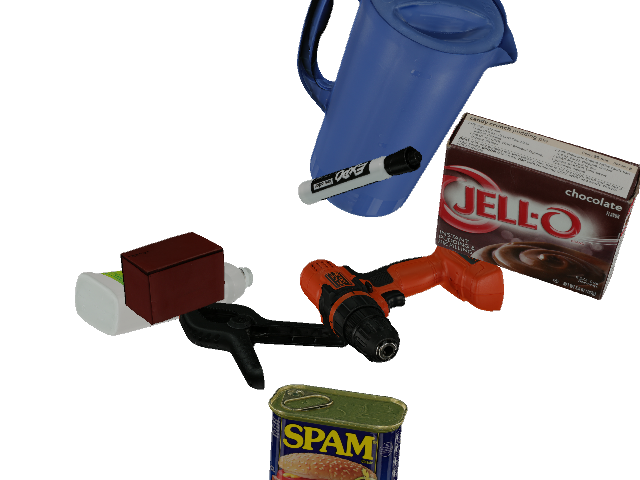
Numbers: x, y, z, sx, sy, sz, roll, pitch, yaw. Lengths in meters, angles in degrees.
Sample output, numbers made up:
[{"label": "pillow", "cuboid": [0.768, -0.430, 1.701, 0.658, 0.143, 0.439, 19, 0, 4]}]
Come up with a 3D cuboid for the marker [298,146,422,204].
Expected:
[{"label": "marker", "cuboid": [0.030, -0.050, 0.826, 0.020, 0.020, 0.121, 0, -11, -45]}]

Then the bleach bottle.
[{"label": "bleach bottle", "cuboid": [-0.200, 0.067, 1.453, 0.250, 0.068, 0.103, -11, 26, -44]}]

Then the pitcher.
[{"label": "pitcher", "cuboid": [0.061, -0.140, 1.011, 0.144, 0.149, 0.243, -13, -33, -29]}]

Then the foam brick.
[{"label": "foam brick", "cuboid": [-0.131, 0.032, 0.950, 0.078, 0.051, 0.053, -19, 29, -33]}]

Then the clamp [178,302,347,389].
[{"label": "clamp", "cuboid": [-0.093, 0.112, 1.237, 0.210, 0.036, 0.164, 14, 22, 29]}]

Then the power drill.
[{"label": "power drill", "cuboid": [0.091, 0.057, 1.100, 0.187, 0.057, 0.185, -10, 27, -20]}]

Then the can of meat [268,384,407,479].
[{"label": "can of meat", "cuboid": [0.011, 0.162, 0.808, 0.102, 0.084, 0.057, 7, 15, 12]}]

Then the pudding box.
[{"label": "pudding box", "cuboid": [0.129, -0.021, 0.648, 0.113, 0.039, 0.090, 17, -38, 15]}]
